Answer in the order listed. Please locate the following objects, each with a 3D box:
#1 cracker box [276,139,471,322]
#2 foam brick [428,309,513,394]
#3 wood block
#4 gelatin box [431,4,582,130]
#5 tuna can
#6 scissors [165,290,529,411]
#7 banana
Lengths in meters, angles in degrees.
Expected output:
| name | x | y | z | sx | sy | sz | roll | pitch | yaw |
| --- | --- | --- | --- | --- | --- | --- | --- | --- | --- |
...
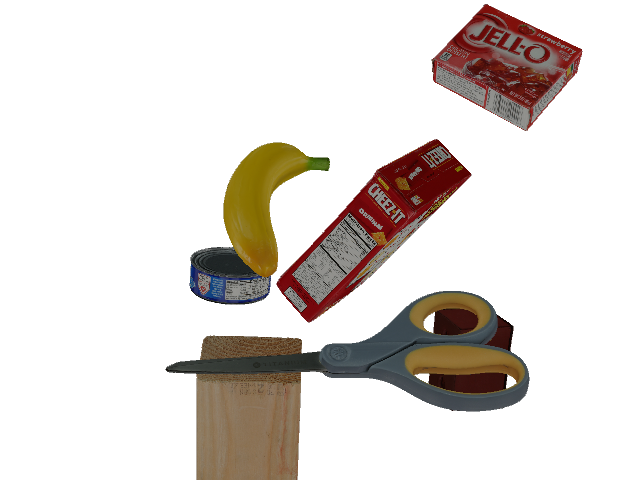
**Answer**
| name | x | y | z | sx | sy | sz | roll | pitch | yaw |
| --- | --- | --- | --- | --- | --- | --- | --- | --- | --- |
| cracker box | 0.061 | -0.014 | 1.272 | 0.214 | 0.072 | 0.163 | -48 | -9 | 34 |
| foam brick | 0.129 | 0.102 | 0.925 | 0.051 | 0.078 | 0.053 | -3 | 17 | -19 |
| wood block | -0.064 | 0.197 | 0.956 | 0.090 | 0.206 | 0.091 | 2 | 20 | -2 |
| gelatin box | 0.141 | -0.134 | 0.813 | 0.089 | 0.073 | 0.030 | 33 | -26 | 23 |
| tuna can | -0.094 | 0.036 | 1.113 | 0.086 | 0.034 | 0.086 | 5 | 18 | -2 |
| scissors | 0.020 | 0.057 | 0.620 | 0.202 | 0.016 | 0.096 | 8 | 40 | 7 |
| banana | -0.045 | -0.037 | 0.884 | 0.070 | 0.037 | 0.197 | 12 | 34 | 9 |
